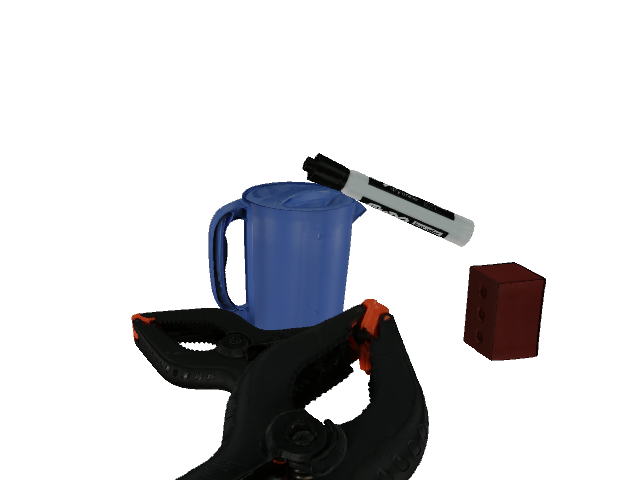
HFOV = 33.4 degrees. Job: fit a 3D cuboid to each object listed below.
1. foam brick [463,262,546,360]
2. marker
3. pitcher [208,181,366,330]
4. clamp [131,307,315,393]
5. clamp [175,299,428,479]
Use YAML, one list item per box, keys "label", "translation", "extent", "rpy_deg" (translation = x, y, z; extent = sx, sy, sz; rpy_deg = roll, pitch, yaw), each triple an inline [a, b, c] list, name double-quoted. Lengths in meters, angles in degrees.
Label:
- label: "foam brick"
  translation: [0.168, 0.065, 0.981]
  extent: [0.051, 0.078, 0.053]
  rpy_deg: [-5, 18, -23]
- label: "marker"
  translation: [0.044, -0.027, 0.695]
  extent: [0.121, 0.020, 0.020]
  rpy_deg: [23, -6, -15]
- label: "pitcher"
  translation: [-0.040, 0.057, 1.271]
  extent: [0.149, 0.243, 0.144]
  rpy_deg: [10, 18, 23]
- label: "clamp"
  translation: [-0.063, 0.095, 0.911]
  extent: [0.210, 0.036, 0.164]
  rpy_deg: [18, 36, 25]
- label: "clamp"
  translation: [0.000, 0.091, 0.393]
  extent: [0.120, 0.039, 0.171]
  rpy_deg: [26, 50, 19]
